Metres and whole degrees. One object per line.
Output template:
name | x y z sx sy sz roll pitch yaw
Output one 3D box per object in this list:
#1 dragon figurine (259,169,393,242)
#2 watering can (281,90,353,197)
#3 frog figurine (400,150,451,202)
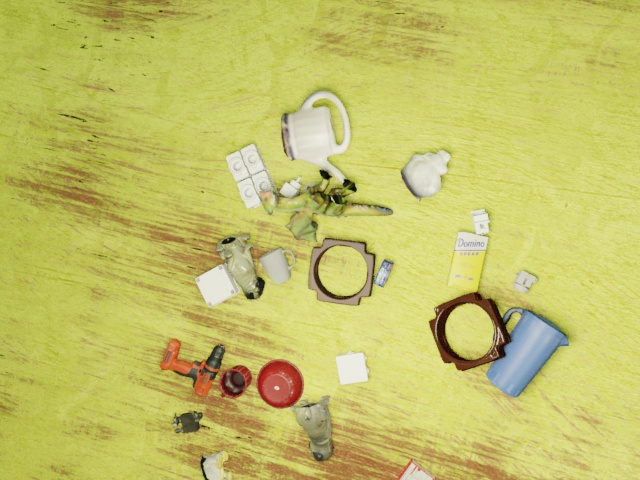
dragon figurine | 0.005 -0.081 1.614 0.408 0.125 0.238 22 132 -23
watering can | -0.008 -0.299 1.643 0.224 0.104 0.348 -8 90 10
frog figurine | 0.333 -0.208 1.577 0.158 0.122 0.140 -35 65 19
